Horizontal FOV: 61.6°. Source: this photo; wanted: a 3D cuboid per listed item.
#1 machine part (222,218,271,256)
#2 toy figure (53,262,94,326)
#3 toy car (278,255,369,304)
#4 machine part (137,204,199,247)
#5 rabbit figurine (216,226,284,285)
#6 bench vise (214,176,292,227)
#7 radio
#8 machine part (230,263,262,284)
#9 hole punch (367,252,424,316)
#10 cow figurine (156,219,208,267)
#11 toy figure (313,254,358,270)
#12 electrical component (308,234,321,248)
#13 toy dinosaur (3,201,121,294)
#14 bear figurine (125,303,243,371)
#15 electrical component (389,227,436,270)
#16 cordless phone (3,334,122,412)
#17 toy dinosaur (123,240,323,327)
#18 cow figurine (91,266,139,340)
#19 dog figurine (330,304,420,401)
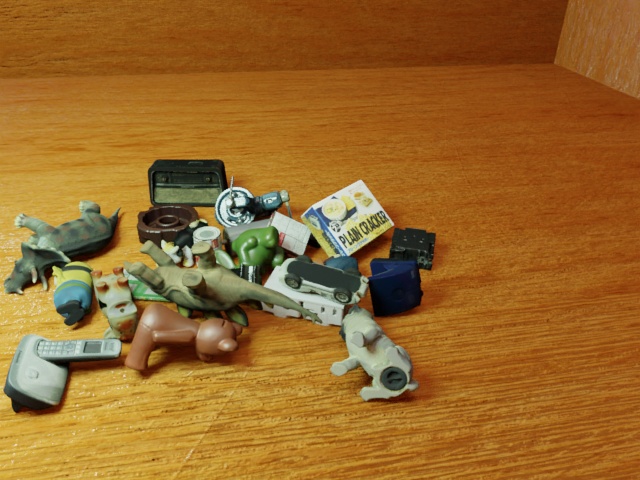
[{"bbox_3d":[-0.166,-0.011,1.419,0.243,0.079,0.079,-12,34,-22],"label":"machine part"},{"bbox_3d":[-0.544,0.116,1.195,0.089,0.082,0.180,-2,25,-26],"label":"toy figure"},{"bbox_3d":[0.007,0.087,1.159,0.202,0.056,0.073,14,49,18],"label":"toy car"},{"bbox_3d":[-0.417,-0.040,1.480,0.179,0.056,0.179,2,30,-1],"label":"machine part"},{"bbox_3d":[-0.174,0.055,1.278,0.159,0.121,0.170,6,47,6],"label":"rabbit figurine"},{"bbox_3d":[-0.195,-0.093,1.471,0.224,0.128,0.240,-4,-3,5],"label":"bench vise"},{"bbox_3d":[-0.397,-0.173,1.626,0.230,0.131,0.073,0,29,-2],"label":"radio"},{"bbox_3d":[-0.197,0.094,1.205,0.139,0.084,0.039,-2,-6,18],"label":"machine part"},{"bbox_3d":[0.165,0.105,1.194,0.116,0.142,0.092,-3,27,20],"label":"hole punch"},{"bbox_3d":[-0.341,0.012,1.352,0.068,0.098,0.167,20,32,26],"label":"cow figurine"},{"bbox_3d":[0.016,0.073,1.302,0.154,0.057,0.064,-5,55,-16],"label":"toy figure"},{"bbox_3d":[-0.003,-0.004,1.465,0.094,0.021,0.063,22,36,31],"label":"electrical component"},{"bbox_3d":[-0.615,-0.006,1.369,0.192,0.131,0.405,30,36,20],"label":"toy dinosaur"},{"bbox_3d":[-0.261,0.199,1.058,0.196,0.131,0.120,20,17,-12],"label":"bear figurine"},{"bbox_3d":[0.243,0.016,1.408,0.115,0.058,0.134,9,32,9],"label":"electrical component"},{"bbox_3d":[-0.466,0.239,0.994,0.184,0.088,0.147,-2,31,-14],"label":"cordless phone"},{"bbox_3d":[-0.224,0.098,1.104,0.472,0.198,0.105,9,56,27],"label":"toy dinosaur"},{"bbox_3d":[-0.431,0.140,1.139,0.085,0.127,0.195,-16,21,-25],"label":"cow figurine"},{"bbox_3d":[0.116,0.213,1.055,0.172,0.121,0.190,41,18,0],"label":"dog figurine"}]
